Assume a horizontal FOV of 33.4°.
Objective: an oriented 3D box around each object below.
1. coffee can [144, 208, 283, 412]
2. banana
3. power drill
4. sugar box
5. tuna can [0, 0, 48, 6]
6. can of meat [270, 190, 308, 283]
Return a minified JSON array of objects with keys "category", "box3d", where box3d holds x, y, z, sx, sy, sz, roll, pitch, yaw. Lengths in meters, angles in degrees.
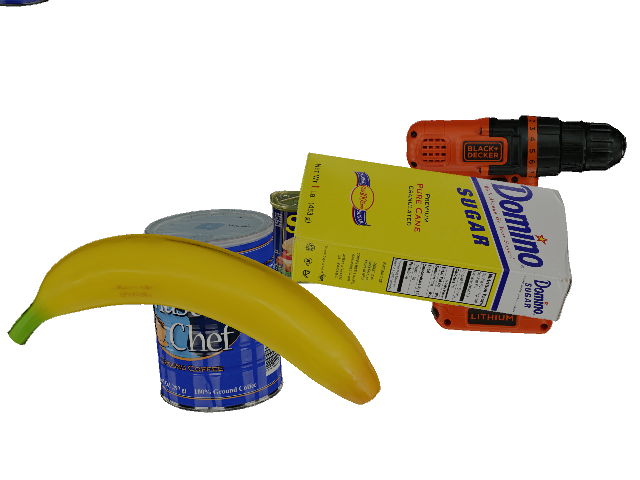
[{"category":"coffee can","box3d":[-0.085,0.054,0.866,0.103,0.140,0.103,-3,15,1]},{"category":"banana","box3d":[-0.061,0.035,0.562,0.198,0.070,0.037,10,12,3]},{"category":"power drill","box3d":[0.167,-0.015,0.927,0.184,0.188,0.057,2,13,11]},{"category":"sugar box","box3d":[0.072,-0.005,0.702,0.176,0.048,0.093,6,42,1]},{"category":"tuna can","box3d":[-0.248,-0.219,0.852,0.086,0.034,0.086,6,36,-4]},{"category":"can of meat","box3d":[-0.002,-0.003,1.095,0.102,0.084,0.057,1,19,-4]}]
